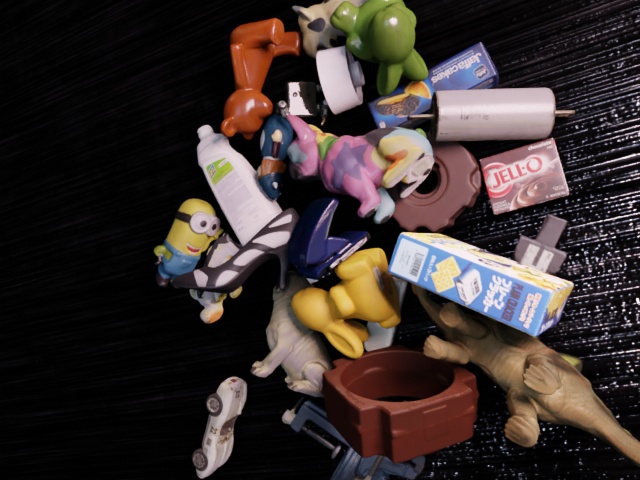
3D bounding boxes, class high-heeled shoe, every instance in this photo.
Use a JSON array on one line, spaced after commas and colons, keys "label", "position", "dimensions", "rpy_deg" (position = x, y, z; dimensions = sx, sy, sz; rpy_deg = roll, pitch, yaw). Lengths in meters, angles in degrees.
[{"label": "high-heeled shoe", "position": [-0.146, 0.018, 0.941], "dimensions": [0.249, 0.086, 0.145], "rpy_deg": [-1, 77, 16]}]

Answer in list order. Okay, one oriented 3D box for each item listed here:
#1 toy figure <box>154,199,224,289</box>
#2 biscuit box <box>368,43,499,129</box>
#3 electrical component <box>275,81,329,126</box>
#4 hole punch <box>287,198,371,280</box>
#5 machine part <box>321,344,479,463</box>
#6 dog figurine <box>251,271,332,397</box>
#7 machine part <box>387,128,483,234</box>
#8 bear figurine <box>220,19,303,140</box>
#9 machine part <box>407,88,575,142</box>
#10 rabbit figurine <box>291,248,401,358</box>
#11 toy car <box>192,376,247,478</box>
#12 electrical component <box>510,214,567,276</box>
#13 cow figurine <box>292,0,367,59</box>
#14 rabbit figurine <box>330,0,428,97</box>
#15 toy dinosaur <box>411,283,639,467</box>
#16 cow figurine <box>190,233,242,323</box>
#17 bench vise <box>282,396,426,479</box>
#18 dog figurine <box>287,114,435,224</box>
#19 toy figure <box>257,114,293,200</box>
[{"label": "toy figure", "position": [-0.266, 0.005, 1.050], "dimensions": [0.089, 0.082, 0.180], "rpy_deg": [35, 102, 15]}, {"label": "biscuit box", "position": [0.183, -0.237, 0.871], "dimensions": [0.203, 0.059, 0.063], "rpy_deg": [-25, 82, 21]}, {"label": "electrical component", "position": [-0.028, -0.241, 0.948], "dimensions": [0.102, 0.045, 0.078], "rpy_deg": [2, 99, -14]}, {"label": "hole punch", "position": [-0.002, -0.003, 0.836], "dimensions": [0.116, 0.142, 0.092], "rpy_deg": [-42, 106, -14]}, {"label": "machine part", "position": [0.119, 0.240, 0.815], "dimensions": [0.202, 0.201, 0.087], "rpy_deg": [-156, 59, -65]}, {"label": "dog figurine", "position": [-0.022, 0.165, 0.955], "dimensions": [0.172, 0.121, 0.190], "rpy_deg": [24, 82, -13]}, {"label": "machine part", "position": [0.172, -0.097, 0.881], "dimensions": [0.180, 0.056, 0.179], "rpy_deg": [1, 91, 22]}, {"label": "bear figurine", "position": [-0.110, -0.278, 0.959], "dimensions": [0.132, 0.120, 0.195], "rpy_deg": [4, 93, 25]}, {"label": "machine part", "position": [0.255, -0.187, 0.805], "dimensions": [0.243, 0.079, 0.079], "rpy_deg": [0, 91, 2]}, {"label": "rabbit figurine", "position": [0.040, 0.105, 0.887], "dimensions": [0.173, 0.122, 0.162], "rpy_deg": [-18, 100, 18]}, {"label": "toy car", "position": [-0.191, 0.361, 1.033], "dimensions": [0.056, 0.073, 0.201], "rpy_deg": [18, 98, 22]}, {"label": "electrical component", "position": [0.334, 0.020, 0.820], "dimensions": [0.075, 0.047, 0.119], "rpy_deg": [22, 99, 21]}, {"label": "cow figurine", "position": [0.040, -0.393, 0.915], "dimensions": [0.127, 0.085, 0.195], "rpy_deg": [46, 109, 9]}, {"label": "rabbit figurine", "position": [0.093, -0.298, 0.805], "dimensions": [0.121, 0.170, 0.158], "rpy_deg": [-22, 115, 7]}, {"label": "toy dinosaur", "position": [0.306, 0.195, 0.749], "dimensions": [0.472, 0.198, 0.105], "rpy_deg": [43, 116, 27]}, {"label": "cow figurine", "position": [-0.199, 0.073, 1.033], "dimensions": [0.098, 0.068, 0.167], "rpy_deg": [36, 101, 23]}, {"label": "bench vise", "position": [0.051, 0.341, 0.909], "dimensions": [0.241, 0.129, 0.223], "rpy_deg": [30, 103, 12]}, {"label": "dog figurine", "position": [0.048, -0.140, 0.846], "dimensions": [0.219, 0.108, 0.191], "rpy_deg": [47, 109, 20]}, {"label": "toy figure", "position": [-0.083, -0.148, 0.973], "dimensions": [0.058, 0.064, 0.154], "rpy_deg": [4, 78, 27]}]
